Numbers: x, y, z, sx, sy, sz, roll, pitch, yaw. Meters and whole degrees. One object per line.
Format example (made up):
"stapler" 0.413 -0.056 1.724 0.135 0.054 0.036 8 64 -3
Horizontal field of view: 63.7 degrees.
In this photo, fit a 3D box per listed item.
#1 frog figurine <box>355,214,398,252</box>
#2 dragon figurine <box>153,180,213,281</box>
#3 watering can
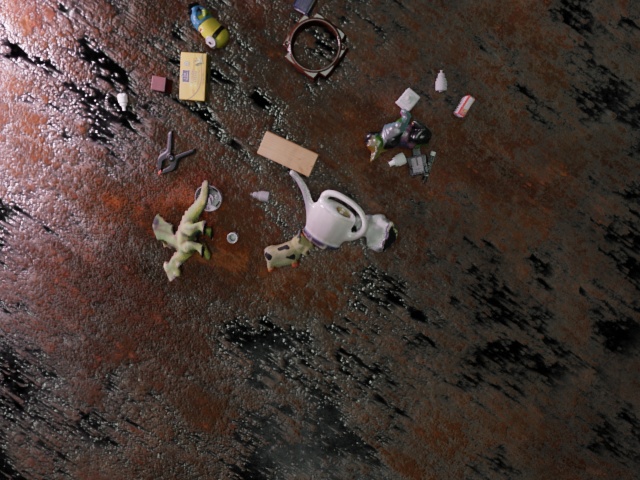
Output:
"frog figurine" 0.202 -0.032 1.919 0.160 0.123 0.135 21 112 36
"dragon figurine" -0.526 -0.038 1.941 0.243 0.123 0.406 8 103 11
"watering can" 0.006 -0.095 1.887 0.348 0.106 0.220 32 117 5
